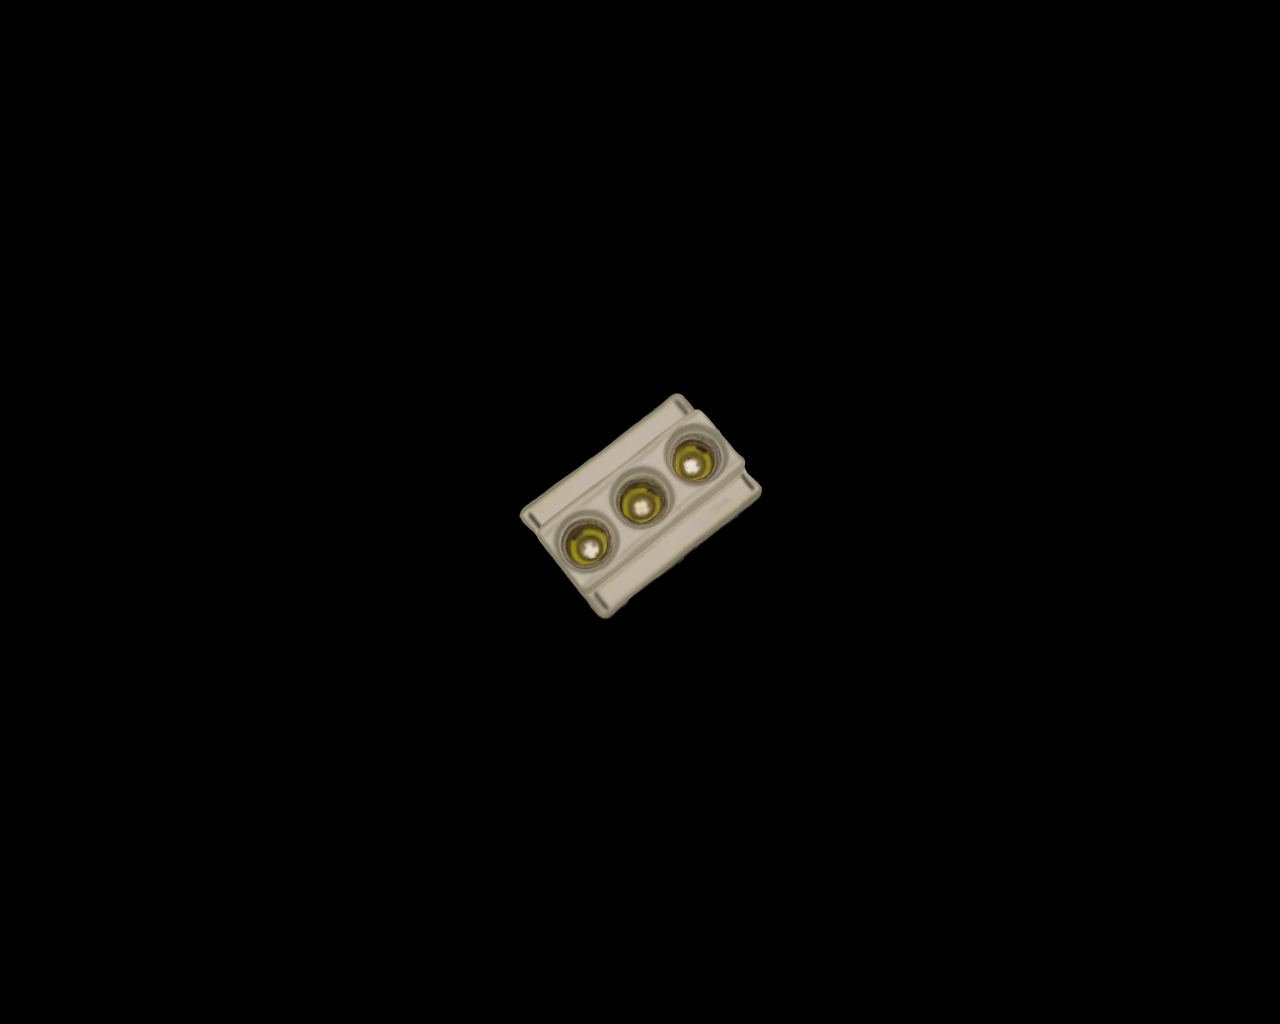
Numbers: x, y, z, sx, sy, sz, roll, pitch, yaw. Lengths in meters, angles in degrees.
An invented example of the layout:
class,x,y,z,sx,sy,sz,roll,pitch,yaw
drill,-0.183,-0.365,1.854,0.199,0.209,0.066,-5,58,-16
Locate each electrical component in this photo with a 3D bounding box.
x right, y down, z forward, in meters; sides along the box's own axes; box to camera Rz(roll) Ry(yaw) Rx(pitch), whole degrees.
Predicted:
class,x,y,z,sx,sy,sz,roll,pitch,yaw
electrical component,0.001,-0.003,0.650,0.121,0.079,0.063,-38,-9,-7
